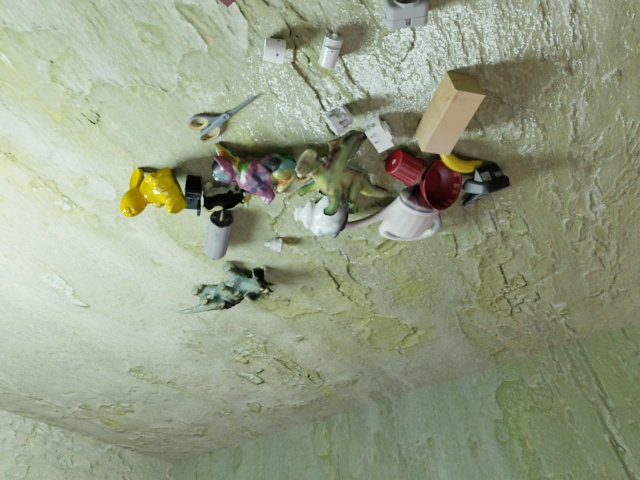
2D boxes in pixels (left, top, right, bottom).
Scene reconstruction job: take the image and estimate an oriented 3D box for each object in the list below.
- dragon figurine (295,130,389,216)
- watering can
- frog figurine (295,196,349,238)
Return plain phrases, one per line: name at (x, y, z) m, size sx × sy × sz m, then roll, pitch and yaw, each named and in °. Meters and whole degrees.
dragon figurine at (0.083, -0.203, 1.487) m, size 0.413 × 0.124 × 0.237 m, roll -11°, pitch 137°, yaw -38°
watering can at (0.254, -0.079, 1.675) m, size 0.347 × 0.106 × 0.219 m, roll 6°, pitch 137°, yaw -19°
frog figurine at (0.005, -0.082, 1.621) m, size 0.159 × 0.124 × 0.136 m, roll 17°, pitch 101°, yaw -16°
